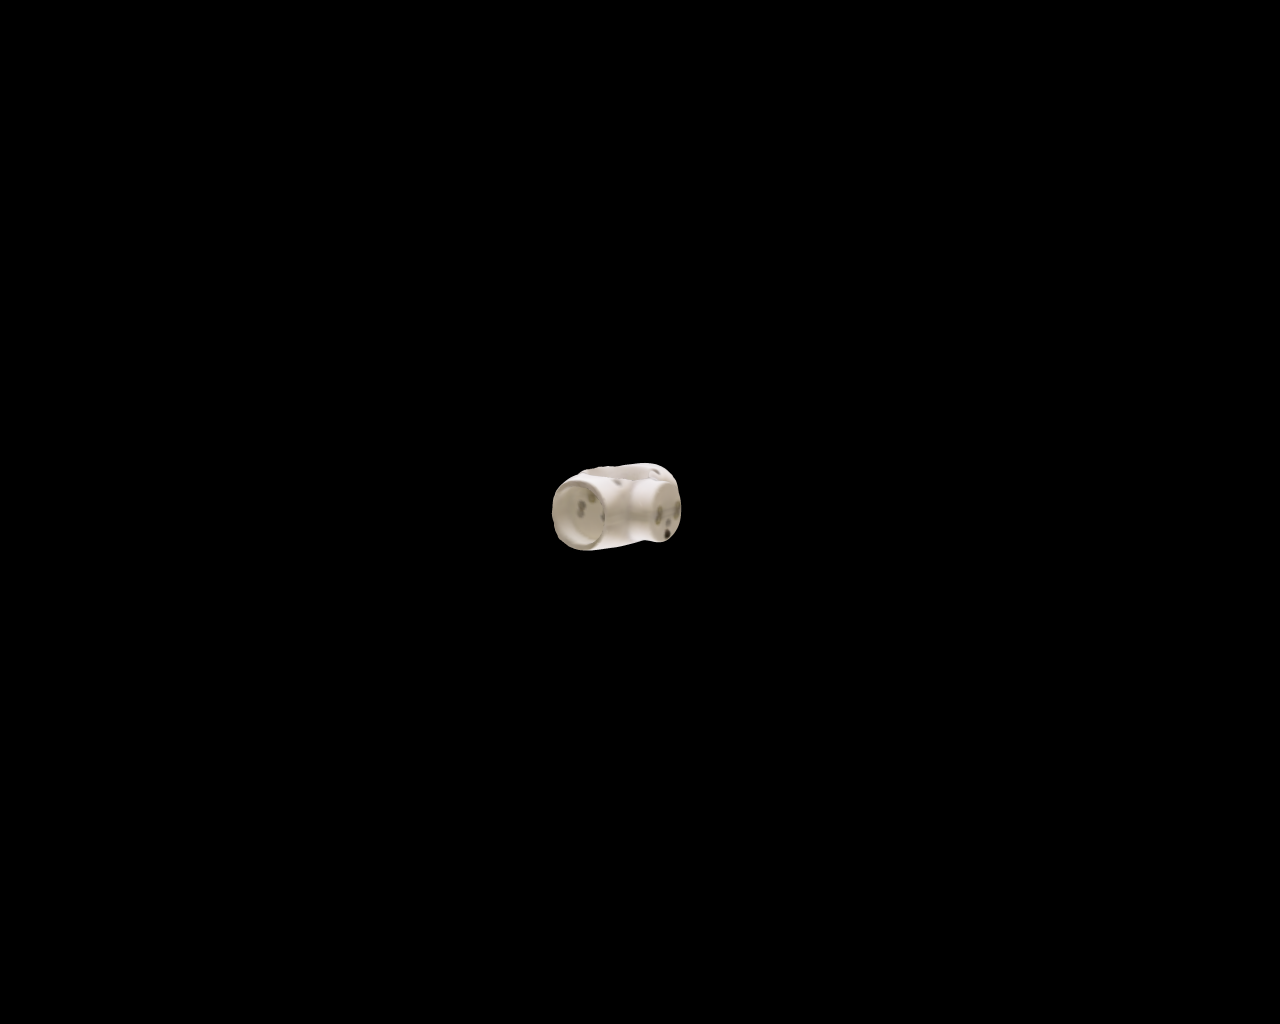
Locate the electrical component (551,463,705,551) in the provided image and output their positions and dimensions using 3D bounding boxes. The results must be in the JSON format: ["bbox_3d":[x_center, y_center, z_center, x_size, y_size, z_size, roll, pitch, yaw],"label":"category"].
[{"bbox_3d":[0.001,-0.003,0.650,0.079,0.044,0.077,8,14,35],"label":"electrical component"}]
